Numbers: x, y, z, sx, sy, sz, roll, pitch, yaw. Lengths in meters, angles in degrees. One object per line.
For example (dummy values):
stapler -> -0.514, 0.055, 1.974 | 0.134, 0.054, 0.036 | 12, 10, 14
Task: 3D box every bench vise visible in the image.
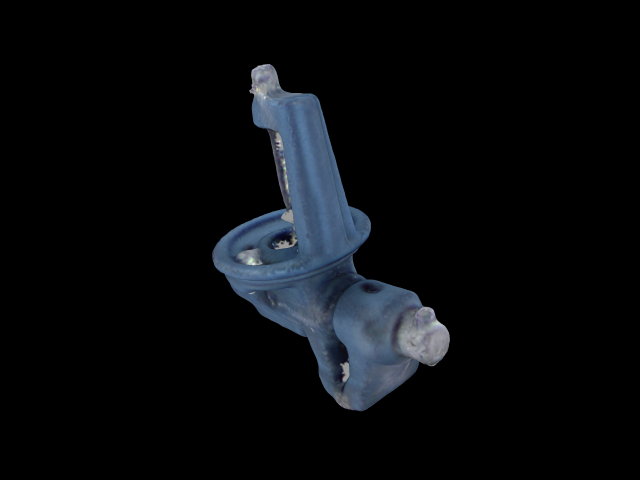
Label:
bench vise -> 0.010, -0.005, 0.408 | 0.206, 0.220, 0.122 | 19, 40, 24
